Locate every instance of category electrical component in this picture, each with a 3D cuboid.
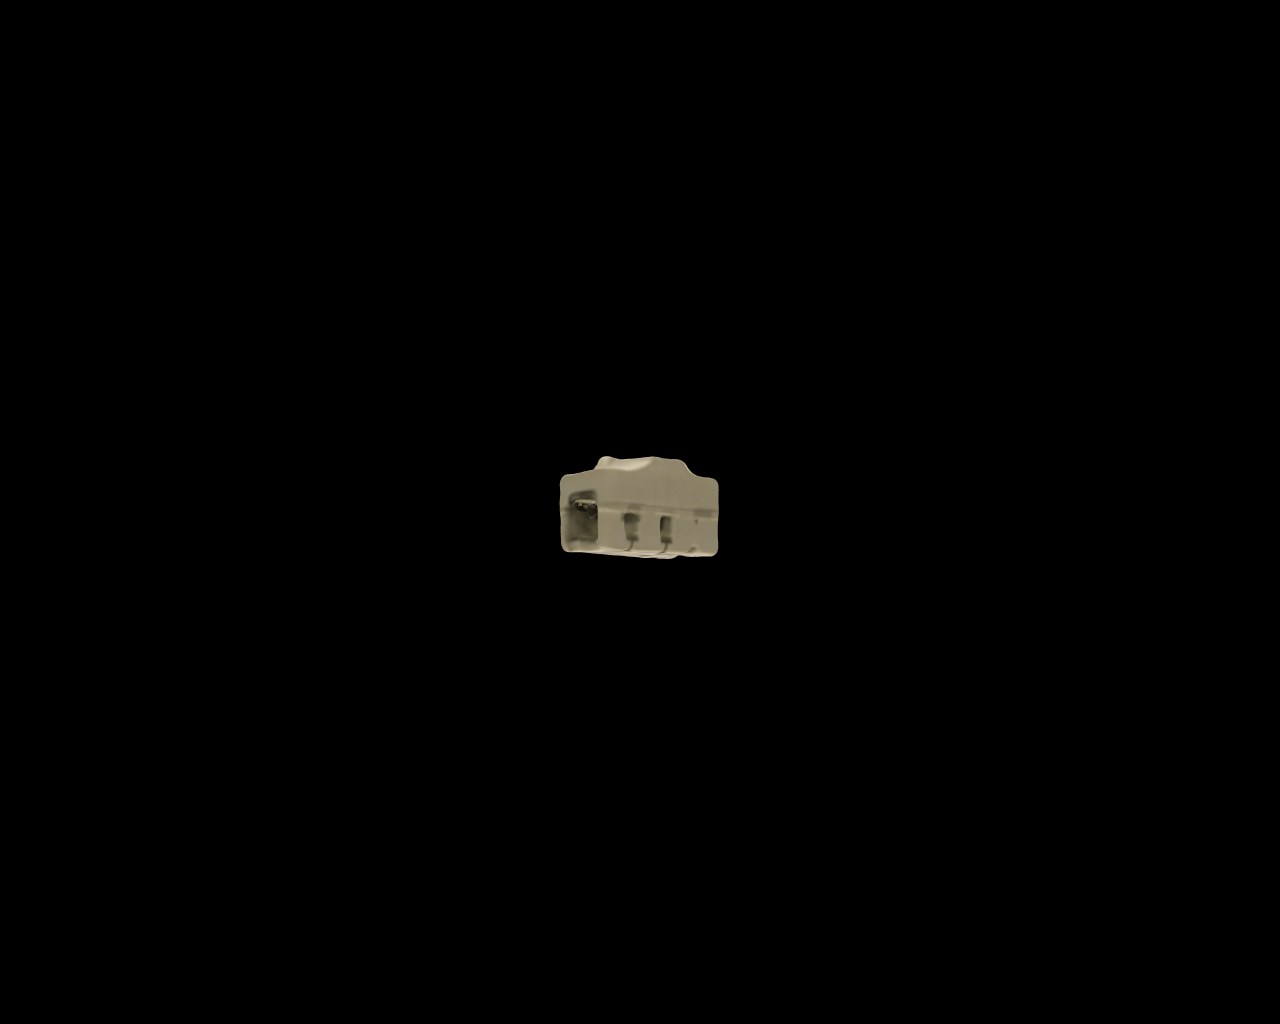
[{"bbox_3d":[0.001,-0.003,0.650,0.089,0.055,0.050,5,-8,-40],"label":"electrical component"}]
